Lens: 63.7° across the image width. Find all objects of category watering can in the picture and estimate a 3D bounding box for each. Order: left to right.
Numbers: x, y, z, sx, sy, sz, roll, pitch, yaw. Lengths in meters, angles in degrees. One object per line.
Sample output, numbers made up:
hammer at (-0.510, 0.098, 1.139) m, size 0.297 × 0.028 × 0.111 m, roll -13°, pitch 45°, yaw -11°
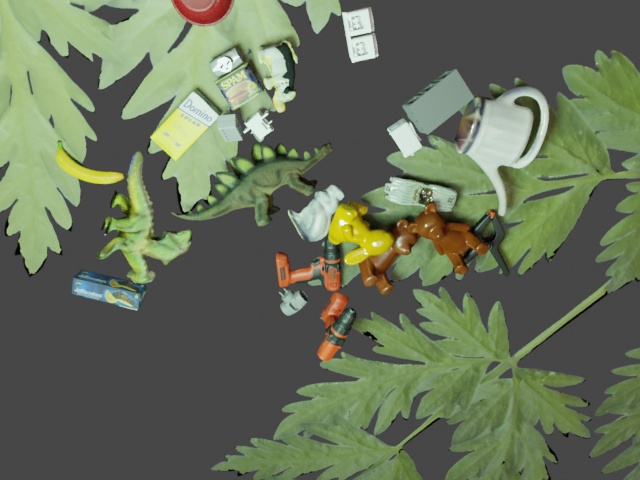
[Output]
watering can at (0.458, -0.237, 1.346) m, size 0.224 × 0.106 × 0.342 m, roll 14°, pitch 112°, yaw -4°

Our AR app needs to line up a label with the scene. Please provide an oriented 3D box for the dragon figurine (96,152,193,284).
dragon figurine at (-0.482, -0.034, 1.463) m, size 0.241 × 0.125 × 0.404 m, roll 20°, pitch 114°, yaw -26°

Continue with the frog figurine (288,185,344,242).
frog figurine at (0.004, -0.071, 1.418) m, size 0.159 × 0.125 × 0.135 m, roll -27°, pitch 143°, yaw 3°
